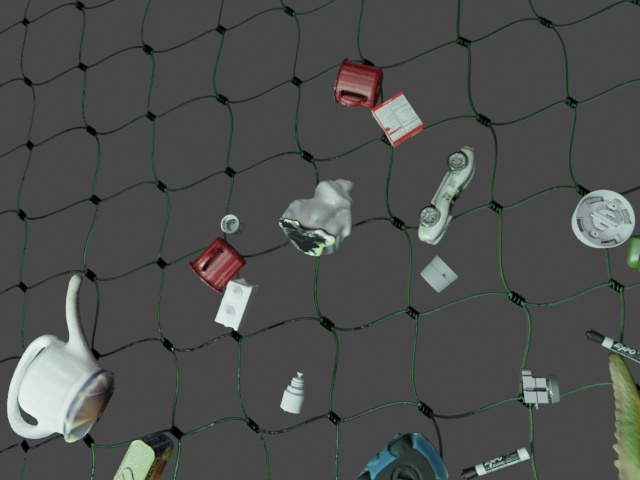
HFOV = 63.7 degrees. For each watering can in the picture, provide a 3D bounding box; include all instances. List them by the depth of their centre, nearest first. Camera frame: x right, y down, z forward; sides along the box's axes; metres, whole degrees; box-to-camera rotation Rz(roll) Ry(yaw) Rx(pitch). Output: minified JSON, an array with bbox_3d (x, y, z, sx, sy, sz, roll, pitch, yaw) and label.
[{"bbox_3d":[-0.531,0.266,1.089,0.225,0.349,0.103,24,-3,16],"label":"watering can"}]

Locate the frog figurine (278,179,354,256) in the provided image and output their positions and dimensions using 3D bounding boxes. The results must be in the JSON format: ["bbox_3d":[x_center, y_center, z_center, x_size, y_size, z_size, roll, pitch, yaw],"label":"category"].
[{"bbox_3d":[0.003,-0.052,1.034,0.137,0.120,0.163,9,47,24],"label":"frog figurine"}]

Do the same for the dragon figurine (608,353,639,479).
[{"bbox_3d":[0.464,0.397,0.774,0.243,0.419,0.119,-15,-31,-9],"label":"dragon figurine"}]
